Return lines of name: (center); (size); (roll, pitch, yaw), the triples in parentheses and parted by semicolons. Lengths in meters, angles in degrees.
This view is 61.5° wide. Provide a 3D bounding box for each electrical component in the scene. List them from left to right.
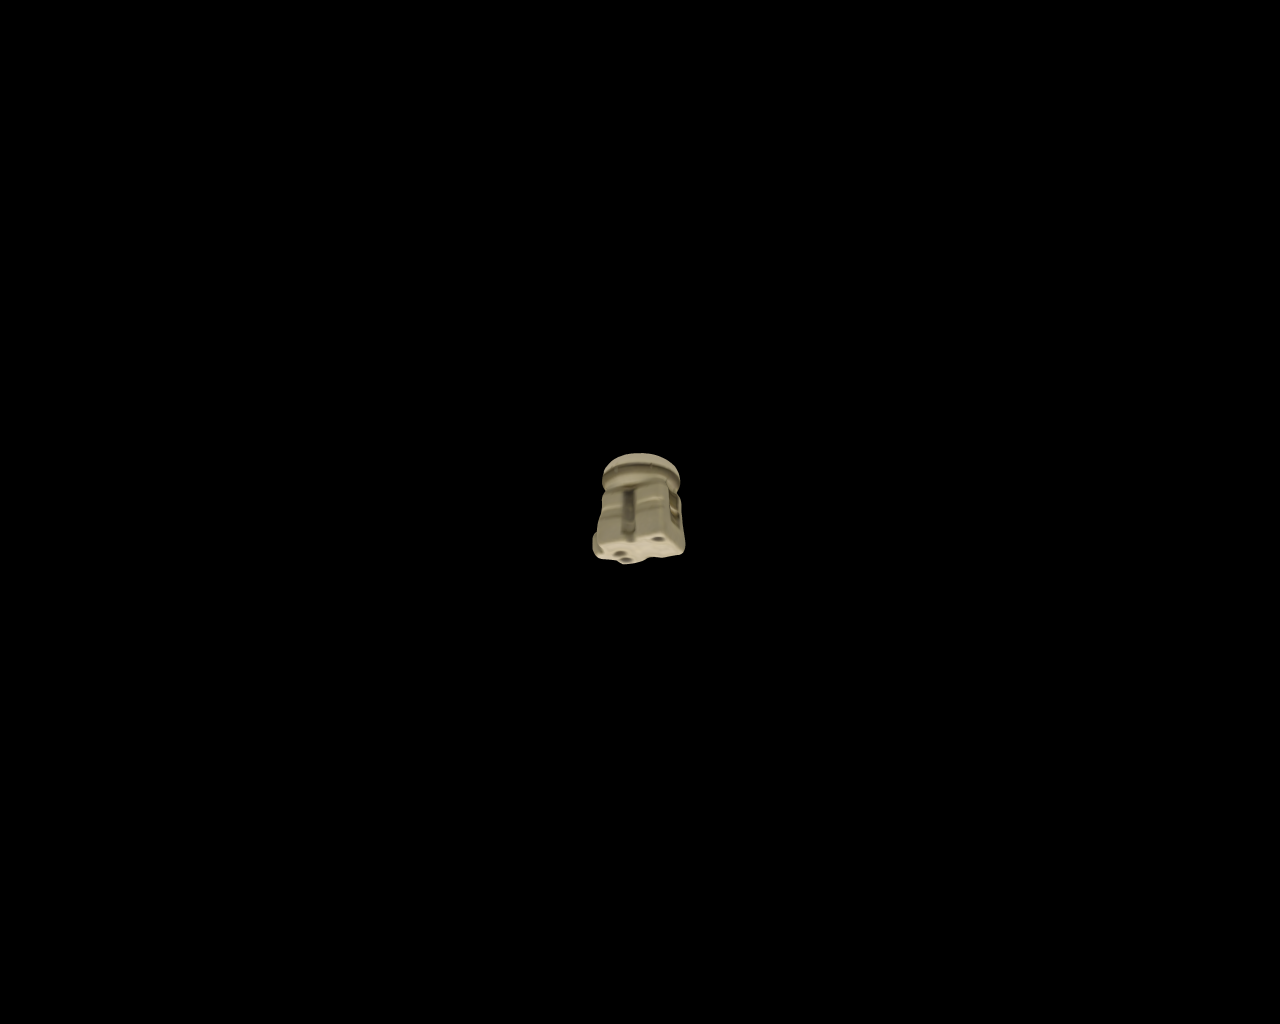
electrical component: (0.001, -0.003, 0.650); (0.066, 0.055, 0.048); (-10, -28, 20)
